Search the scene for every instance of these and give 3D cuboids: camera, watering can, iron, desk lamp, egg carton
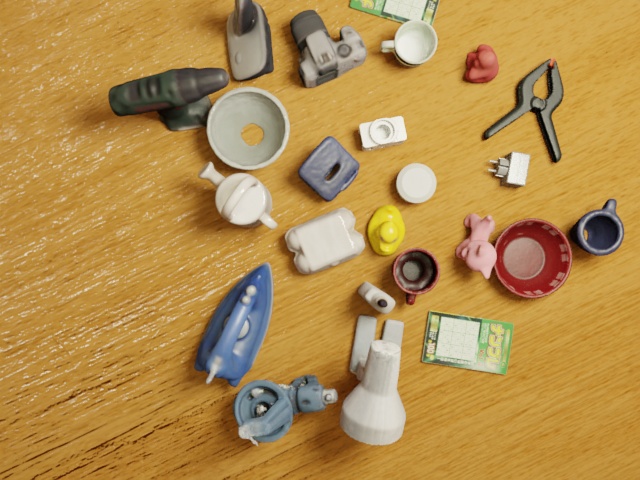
[{"bbox_3d":[0.007,-0.401,1.157,0.143,0.101,0.137,-25,89,0],"label":"camera"},{"bbox_3d":[-0.157,-0.081,1.104,0.173,0.194,0.101,17,89,1],"label":"watering can"},{"bbox_3d":[-0.162,0.163,1.126,0.118,0.141,0.258,23,89,1],"label":"iron"},{"bbox_3d":[0.106,0.258,1.089,0.118,0.213,0.203,8,89,0],"label":"desk lamp"},{"bbox_3d":[0.011,0.004,1.165,0.150,0.069,0.107,-24,89,0],"label":"egg carton"}]

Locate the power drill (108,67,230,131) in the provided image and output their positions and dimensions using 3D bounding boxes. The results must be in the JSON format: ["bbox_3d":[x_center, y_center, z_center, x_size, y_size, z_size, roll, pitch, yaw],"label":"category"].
[{"bbox_3d":[-0.272,-0.272,1.101,0.229,0.208,0.076,-10,89,0],"label":"power drill"}]

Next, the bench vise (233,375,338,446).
[{"bbox_3d":[-0.077,0.311,1.084,0.207,0.219,0.121,-30,89,0],"label":"bench vise"}]

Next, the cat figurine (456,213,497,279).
[{"bbox_3d":[0.320,0.010,1.142,0.067,0.117,0.128,14,89,1],"label":"cat figurine"}]

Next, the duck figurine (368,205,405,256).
[{"bbox_3d":[0.137,-0.021,1.158,0.077,0.086,0.105,7,89,0],"label":"duck figurine"}]

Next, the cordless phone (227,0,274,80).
[{"bbox_3d":[-0.145,-0.403,1.115,0.094,0.185,0.148,-10,89,0],"label":"cordless phone"}]

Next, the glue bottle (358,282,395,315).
[{"bbox_3d":[0.114,0.116,1.112,0.078,0.173,0.037,35,89,1],"label":"glue bottle"}]

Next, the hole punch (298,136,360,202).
[{"bbox_3d":[0.021,-0.143,1.157,0.101,0.091,0.109,40,89,1],"label":"hole punch"}]

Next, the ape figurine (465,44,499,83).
[{"bbox_3d":[0.331,-0.360,1.162,0.076,0.092,0.078,43,89,1],"label":"ape figurine"}]

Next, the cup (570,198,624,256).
[{"bbox_3d":[0.551,-0.026,1.154,0.091,0.095,0.118,22,89,1],"label":"cup"}]

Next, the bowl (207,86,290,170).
[{"bbox_3d":[-0.142,-0.221,1.167,0.167,0.074,0.167,0,89,0],"label":"bowl"}]
